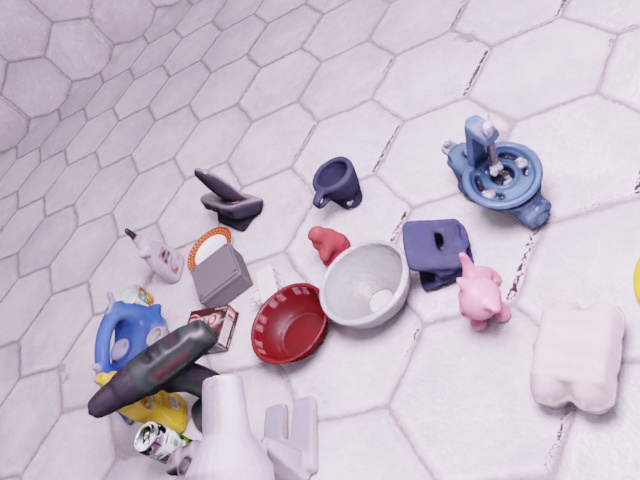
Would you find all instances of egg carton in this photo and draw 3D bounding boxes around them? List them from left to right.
[{"bbox_3d":[0.332,0.148,0.741,0.107,0.070,0.150,-1,56,37],"label":"egg carton"}]

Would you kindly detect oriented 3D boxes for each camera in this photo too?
[{"bbox_3d":[-0.227,0.415,0.919,0.136,0.101,0.143,-33,42,10],"label":"camera"}]

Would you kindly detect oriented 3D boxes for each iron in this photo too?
[{"bbox_3d":[-0.411,0.234,1.181,0.118,0.142,0.258,-21,46,22],"label":"iron"}]

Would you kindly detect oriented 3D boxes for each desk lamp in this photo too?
[{"bbox_3d":[-0.100,0.299,0.835,0.117,0.214,0.203,-22,45,22],"label":"desk lamp"}]

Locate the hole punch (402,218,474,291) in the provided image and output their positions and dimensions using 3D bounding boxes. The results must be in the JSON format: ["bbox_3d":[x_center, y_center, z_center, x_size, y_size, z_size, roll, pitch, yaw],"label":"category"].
[{"bbox_3d":[0.195,0.013,0.943,0.101,0.091,0.108,-22,45,22],"label":"hole punch"}]

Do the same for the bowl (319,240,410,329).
[{"bbox_3d":[0.087,0.086,0.976,0.167,0.075,0.167,-20,46,23],"label":"bowl"}]

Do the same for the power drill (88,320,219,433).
[{"bbox_3d":[-0.247,0.252,0.990,0.230,0.209,0.075,-45,42,-4],"label":"power drill"}]

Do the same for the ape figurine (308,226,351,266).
[{"bbox_3d":[0.010,0.004,1.091,0.076,0.092,0.078,-11,50,31],"label":"ape figurine"}]

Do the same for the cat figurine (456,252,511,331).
[{"bbox_3d":[0.231,0.074,0.844,0.067,0.118,0.127,-25,44,19],"label":"cat figurine"}]

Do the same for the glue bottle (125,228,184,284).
[{"bbox_3d":[-0.383,0.027,1.310,0.037,0.174,0.078,-20,46,23],"label":"glue bottle"}]

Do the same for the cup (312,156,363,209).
[{"bbox_3d":[0.038,-0.095,1.151,0.091,0.095,0.118,16,67,44],"label":"cup"}]

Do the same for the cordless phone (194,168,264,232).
[{"bbox_3d":[-0.231,-0.114,1.303,0.147,0.186,0.094,14,65,43],"label":"cordless phone"}]

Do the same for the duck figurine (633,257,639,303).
[{"bbox_3d":[0.440,0.047,0.730,0.077,0.086,0.104,-26,44,17],"label":"duck figurine"}]

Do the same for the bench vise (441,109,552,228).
[{"bbox_3d":[0.252,-0.121,0.914,0.206,0.220,0.121,19,69,45],"label":"bench vise"}]
